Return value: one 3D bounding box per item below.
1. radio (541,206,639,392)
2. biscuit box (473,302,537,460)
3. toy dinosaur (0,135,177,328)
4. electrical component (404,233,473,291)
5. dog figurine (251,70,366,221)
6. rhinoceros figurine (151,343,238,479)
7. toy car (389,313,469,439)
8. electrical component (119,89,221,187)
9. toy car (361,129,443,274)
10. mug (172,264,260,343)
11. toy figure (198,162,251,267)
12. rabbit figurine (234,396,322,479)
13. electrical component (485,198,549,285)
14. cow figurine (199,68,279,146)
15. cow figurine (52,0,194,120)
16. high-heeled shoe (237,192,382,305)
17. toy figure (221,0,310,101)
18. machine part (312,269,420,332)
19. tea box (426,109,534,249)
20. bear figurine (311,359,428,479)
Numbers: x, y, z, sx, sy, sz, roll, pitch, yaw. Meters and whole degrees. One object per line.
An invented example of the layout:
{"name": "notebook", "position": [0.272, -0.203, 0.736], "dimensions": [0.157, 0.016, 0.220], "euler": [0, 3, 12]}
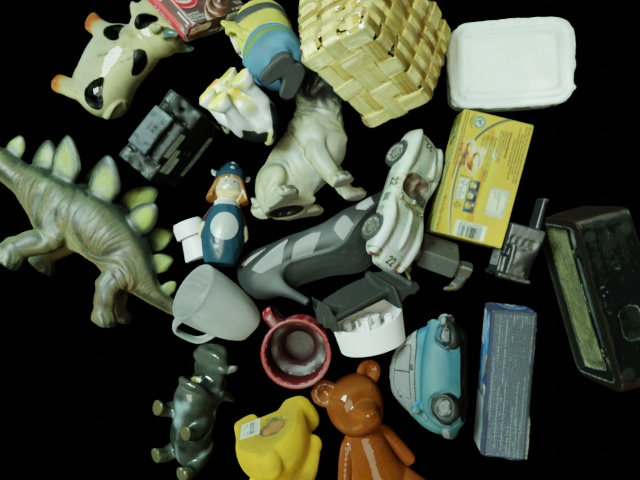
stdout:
{"name": "radio", "position": [0.364, 0.071, 0.694], "dimensions": [0.073, 0.131, 0.229], "euler": [-17, 90, 2]}
{"name": "biscuit box", "position": [0.254, 0.189, 0.739], "dimensions": [0.063, 0.059, 0.202], "euler": [5, 92, 5]}
{"name": "toy dinosaur", "position": [-0.345, -0.032, 0.755], "dimensions": [0.471, 0.105, 0.198], "euler": [36, 85, -7]}
{"name": "electrical component", "position": [0.156, 0.029, 0.737], "dimensions": [0.102, 0.078, 0.045], "euler": [17, 115, -2]}
{"name": "dog figurine", "position": [-0.034, -0.136, 0.743], "dimensions": [0.172, 0.121, 0.190], "euler": [-16, 75, 3]}
{"name": "rhinoceros figurine", "position": [-0.167, 0.237, 0.744], "dimensions": [0.073, 0.112, 0.190], "euler": [21, 107, 31]}
{"name": "toy car", "position": [0.146, 0.181, 0.727], "dimensions": [0.103, 0.109, 0.161], "euler": [-3, 82, 21]}
{"name": "electrical component", "position": [-0.202, -0.135, 0.725], "dimensions": [0.058, 0.134, 0.115], "euler": [38, 92, 3]}
{"name": "toy car", "position": [0.112, -0.052, 0.709], "dimensions": [0.073, 0.056, 0.201], "euler": [36, 63, -34]}
{"name": "mug", "position": [-0.143, 0.103, 0.742], "dimensions": [0.107, 0.081, 0.109], "euler": [35, 97, -33]}
{"name": "toy figure", "position": [-0.129, -0.040, 0.749], "dimensions": [0.064, 0.058, 0.154], "euler": [15, 73, -38]}
{"name": "rabbit figurine", "position": [-0.032, 0.325, 0.728], "dimensions": [0.122, 0.162, 0.173], "euler": [-21, 108, -8]}
{"name": "electrical component", "position": [0.269, -0.003, 0.727], "dimensions": [0.048, 0.075, 0.119], "euler": [14, 96, 3]}
{"name": "cow figurine", "position": [-0.107, -0.175, 0.723], "dimensions": [0.068, 0.167, 0.098], "euler": [-47, 117, -2]}
{"name": "cow figurine", "position": [-0.267, -0.258, 0.752], "dimensions": [0.127, 0.085, 0.195], "euler": [31, 90, 8]}
{"name": "high-heeled shoe", "position": [-0.002, -0.002, 0.765], "dimensions": [0.249, 0.086, 0.145], "euler": [-44, 44, -20]}
{"name": "toy figure", "position": [-0.064, -0.254, 0.708], "dimensions": [0.089, 0.180, 0.082], "euler": [-28, 134, -3]}
{"name": "machine part", "position": [0.059, 0.076, 0.724], "dimensions": [0.139, 0.084, 0.039], "euler": [-22, 123, -17]}
{"name": "tea box", "position": [0.214, -0.081, 0.732], "dimensions": [0.098, 0.068, 0.169], "euler": [16, 91, 2]}
{"name": "bear figurine", "position": [0.073, 0.272, 0.722], "dimensions": [0.120, 0.132, 0.195], "euler": [-16, 95, -20]}
